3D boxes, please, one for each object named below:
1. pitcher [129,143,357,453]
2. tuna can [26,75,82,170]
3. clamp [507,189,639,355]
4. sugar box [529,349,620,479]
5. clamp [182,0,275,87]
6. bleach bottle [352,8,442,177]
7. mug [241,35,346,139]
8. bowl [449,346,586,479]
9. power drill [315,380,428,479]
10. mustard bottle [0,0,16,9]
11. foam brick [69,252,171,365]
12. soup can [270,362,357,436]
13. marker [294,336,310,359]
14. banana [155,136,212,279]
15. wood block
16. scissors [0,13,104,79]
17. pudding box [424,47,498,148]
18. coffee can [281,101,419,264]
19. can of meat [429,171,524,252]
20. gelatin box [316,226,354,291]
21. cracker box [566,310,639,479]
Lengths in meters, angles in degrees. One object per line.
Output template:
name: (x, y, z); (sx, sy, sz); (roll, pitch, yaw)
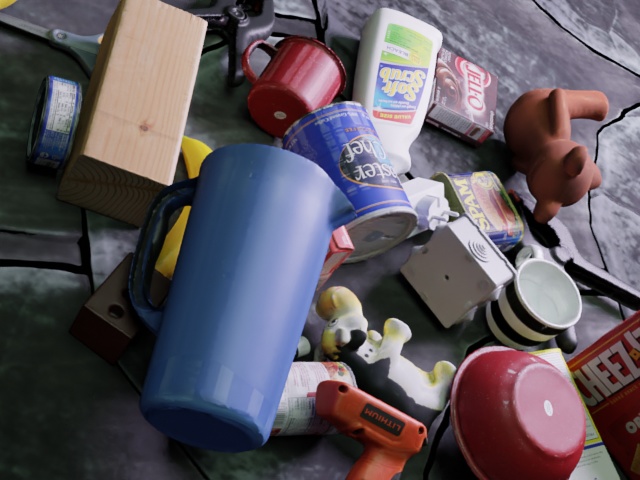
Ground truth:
pitcher: (-0.079, 0.049, 0.908); (0.144, 0.149, 0.242); (30, 58, -25)
tuna can: (-0.252, -0.112, 1.012); (0.033, 0.086, 0.086); (12, 53, -21)
clamp: (0.289, 0.027, 1.265); (0.164, 0.036, 0.210); (-13, 63, -37)
sugar box: (0.242, 0.203, 1.110); (0.093, 0.048, 0.176); (-5, 65, -32)
clamp: (-0.096, -0.240, 1.225); (0.120, 0.039, 0.171); (48, 48, 3)
bleach bottle: (0.087, -0.158, 1.262); (0.102, 0.068, 0.250); (21, 53, -18)
mug: (-0.037, -0.172, 1.177); (0.117, 0.093, 0.081); (41, 51, -15)
bowl: (0.204, 0.171, 1.029); (0.161, 0.055, 0.162); (16, 58, -28)
power drill: (0.001, 0.219, 0.910); (0.184, 0.057, 0.187); (30, 72, -20)
mustard bottle: (-0.347, -0.288, 1.089); (0.096, 0.058, 0.191); (7, 51, -24)
foam brick: (-0.178, 0.061, 0.958); (0.053, 0.051, 0.078); (36, 48, -3)
soup can: (-0.025, 0.146, 0.977); (0.102, 0.069, 0.068); (3, 57, -28)
marker: (-0.061, 0.116, 1.010); (0.120, 0.020, 0.020); (-16, 68, -37)
banana: (-0.130, -0.032, 1.065); (0.069, 0.037, 0.197); (-1, 50, 5)
wood block: (-0.182, -0.131, 1.051); (0.090, 0.090, 0.206); (20, 56, -19)
scissors: (-0.263, -0.193, 1.110); (0.201, 0.016, 0.096); (5, 57, -26)
pudding box: (0.176, -0.180, 1.343); (0.090, 0.039, 0.113); (24, 49, -14)
coffee can: (0.030, -0.061, 1.130); (0.102, 0.103, 0.140); (-7, 62, -34)
can of meat: (0.176, -0.030, 1.227); (0.083, 0.058, 0.102); (-7, 63, -36)
gelatin box: (-0.007, 0.001, 1.074); (0.030, 0.089, 0.073); (-7, 62, -33)
cracker box: (0.372, 0.182, 1.120); (0.071, 0.164, 0.214); (-24, 73, -42)
